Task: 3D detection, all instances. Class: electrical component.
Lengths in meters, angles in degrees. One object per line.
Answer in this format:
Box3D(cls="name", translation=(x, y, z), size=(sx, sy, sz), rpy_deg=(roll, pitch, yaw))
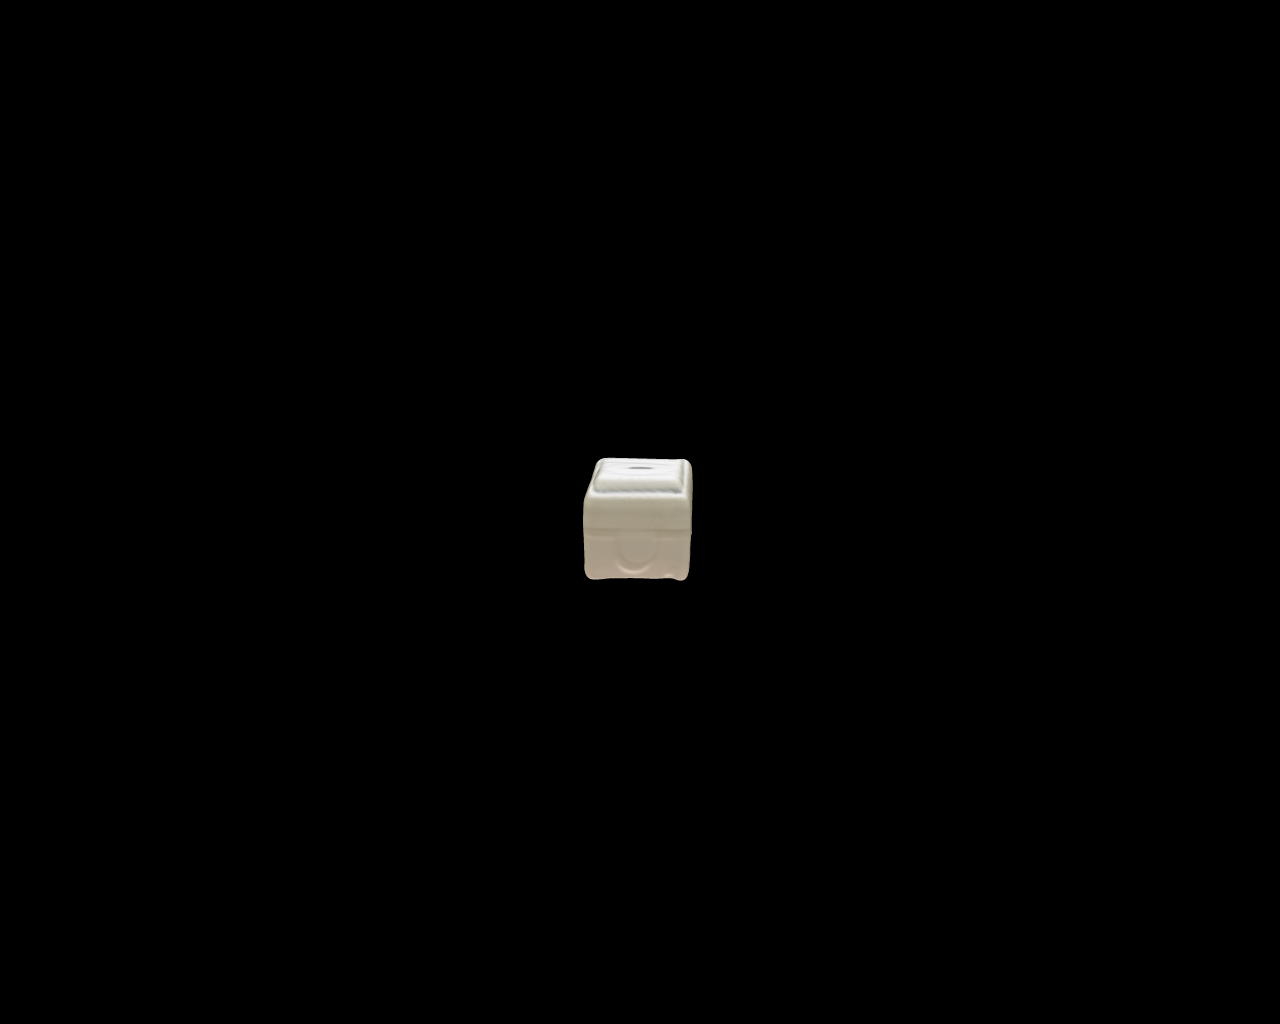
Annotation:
Box3D(cls="electrical component", translation=(0.001, -0.003, 0.650), size=(0.062, 0.061, 0.096), rpy_deg=(1, 20, 3))
